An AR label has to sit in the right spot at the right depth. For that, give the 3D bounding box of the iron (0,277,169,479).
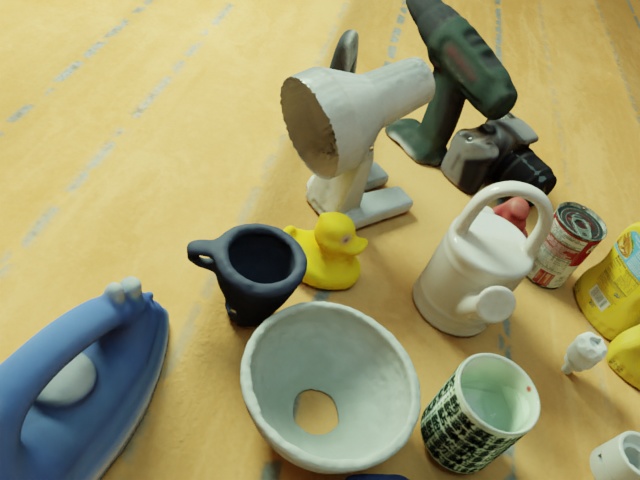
[{"bbox_3d":[-0.198,0.103,0.448,0.118,0.141,0.259,28,45,8],"label":"iron"}]

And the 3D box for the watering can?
[{"bbox_3d":[0.185,0.020,0.631,0.101,0.194,0.172,2,47,-18],"label":"watering can"}]

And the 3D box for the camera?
[{"bbox_3d":[0.283,-0.119,0.867,0.143,0.101,0.136,-18,56,-33],"label":"camera"}]

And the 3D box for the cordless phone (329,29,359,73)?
[{"bbox_3d":[0.035,-0.219,0.810,0.094,0.185,0.147,19,44,-2],"label":"cordless phone"}]

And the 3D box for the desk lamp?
[{"bbox_3d":[0.045,-0.119,0.698,0.204,0.213,0.117,-19,57,-33],"label":"desk lamp"}]

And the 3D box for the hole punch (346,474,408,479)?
[{"bbox_3d":[0.059,0.234,0.454,0.109,0.091,0.101,7,46,-14],"label":"hole punch"}]

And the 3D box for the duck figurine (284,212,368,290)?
[{"bbox_3d":[0.006,0.002,0.659,0.104,0.086,0.077,22,44,1],"label":"duck figurine"}]

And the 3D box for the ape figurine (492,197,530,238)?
[{"bbox_3d":[0.245,-0.019,0.763,0.078,0.092,0.076,15,45,-5],"label":"ape figurine"}]

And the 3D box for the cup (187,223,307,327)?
[{"bbox_3d":[-0.080,0.042,0.583,0.118,0.095,0.091,11,45,-10],"label":"cup"}]

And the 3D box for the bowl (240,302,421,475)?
[{"bbox_3d":[0.004,0.144,0.531,0.167,0.075,0.167,11,45,-11],"label":"bowl"}]

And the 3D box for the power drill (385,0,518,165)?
[{"bbox_3d":[0.177,-0.229,0.855,0.076,0.208,0.229,-22,59,-35],"label":"power drill"}]
